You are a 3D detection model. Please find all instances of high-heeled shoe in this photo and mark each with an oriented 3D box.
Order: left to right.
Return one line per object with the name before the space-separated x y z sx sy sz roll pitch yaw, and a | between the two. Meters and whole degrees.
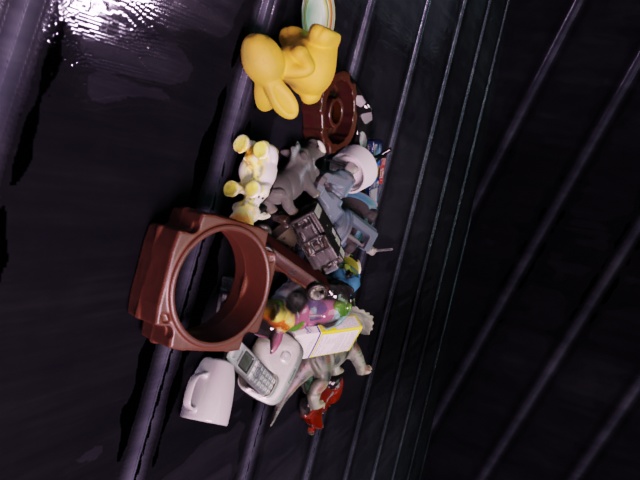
high-heeled shoe | 0.069 -0.258 1.275 0.248 0.145 0.086 58 12 -20

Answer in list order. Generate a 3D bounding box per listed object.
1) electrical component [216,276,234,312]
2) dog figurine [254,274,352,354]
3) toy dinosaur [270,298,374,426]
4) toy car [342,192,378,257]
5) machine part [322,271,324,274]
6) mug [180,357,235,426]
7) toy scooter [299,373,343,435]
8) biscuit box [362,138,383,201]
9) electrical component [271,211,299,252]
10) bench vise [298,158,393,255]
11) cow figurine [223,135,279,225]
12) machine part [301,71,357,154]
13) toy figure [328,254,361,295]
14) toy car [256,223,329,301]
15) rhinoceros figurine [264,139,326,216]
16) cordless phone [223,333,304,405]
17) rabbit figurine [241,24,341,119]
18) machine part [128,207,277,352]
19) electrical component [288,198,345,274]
electrical component | -0.153 0.104 0.957 0.119 0.048 0.074 -5 105 -63
dog figurine | -0.041 0.148 1.075 0.219 0.192 0.108 -55 157 -69
toy dinosaur | 0.012 0.277 1.320 0.405 0.131 0.192 -25 107 -51
toy car | 0.071 -0.036 1.308 0.103 0.109 0.161 58 57 -80
machine part | -0.012 0.100 1.232 0.039 0.084 0.139 34 60 -41
mug | -0.194 0.254 0.919 0.109 0.081 0.107 45 49 -52
toy scooter | 0.001 0.427 1.403 0.184 0.075 0.135 -33 130 -53
biscuit box | 0.115 -0.161 1.382 0.059 0.063 0.202 -28 125 -58
electrical component | -0.074 -0.009 1.081 0.078 0.045 0.102 -45 142 -18
bench vise | 0.051 -0.048 1.186 0.240 0.129 0.223 34 76 -32
cow figurine | -0.115 -0.090 0.932 0.098 0.068 0.167 5 98 -71
machine part | 0.021 -0.272 1.141 0.179 0.056 0.179 -36 132 -54
toy figure | 0.054 0.082 1.288 0.089 0.082 0.180 55 19 -12
toy car | -0.062 0.044 1.011 0.202 0.053 0.089 36 22 -28
rhinoceros figurine | -0.050 -0.128 1.049 0.190 0.073 0.111 -51 134 -40
cordless phone | -0.120 0.223 1.054 0.146 0.089 0.184 -61 141 -30
rabbit figurine | -0.067 -0.294 0.914 0.173 0.122 0.162 -8 119 -49
machine part | -0.168 0.061 0.806 0.201 0.087 0.201 17 88 -49
electrical component | -0.002 -0.003 1.049 0.134 0.058 0.115 60 15 -11
